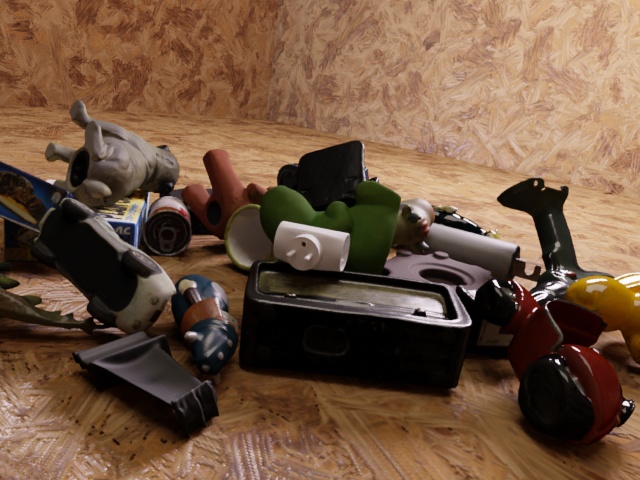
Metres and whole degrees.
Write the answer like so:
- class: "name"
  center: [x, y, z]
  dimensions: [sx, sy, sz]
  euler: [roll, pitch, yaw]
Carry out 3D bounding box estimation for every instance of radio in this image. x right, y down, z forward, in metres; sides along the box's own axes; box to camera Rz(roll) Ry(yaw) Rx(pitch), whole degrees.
- class: "radio"
  center: [0.032, 0.083, 0.558]
  dimensions: [0.230, 0.073, 0.131]
  euler: [6, 13, -1]

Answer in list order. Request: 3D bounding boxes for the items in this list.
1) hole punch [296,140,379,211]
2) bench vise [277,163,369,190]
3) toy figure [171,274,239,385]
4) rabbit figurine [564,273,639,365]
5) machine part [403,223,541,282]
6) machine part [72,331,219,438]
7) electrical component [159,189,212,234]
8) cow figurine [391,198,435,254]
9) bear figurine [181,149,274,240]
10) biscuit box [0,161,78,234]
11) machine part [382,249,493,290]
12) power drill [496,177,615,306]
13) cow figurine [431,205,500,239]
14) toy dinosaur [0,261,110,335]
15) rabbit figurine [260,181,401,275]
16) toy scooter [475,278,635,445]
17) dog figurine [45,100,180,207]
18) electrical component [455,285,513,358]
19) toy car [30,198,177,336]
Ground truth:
- class: "hole punch"
  center: [0.029, -0.072, 0.810]
  dimensions: [0.142, 0.092, 0.116]
  euler: [-9, 52, 19]
- class: "bench vise"
  center: [-0.023, -0.074, 1.018]
  dimensions: [0.240, 0.128, 0.224]
  euler: [-30, 47, -33]
- class: "toy figure"
  center: [-0.112, 0.078, 0.522]
  dimensions: [0.064, 0.058, 0.155]
  euler: [36, 1, -29]
- class: "rabbit figurine"
  center: [0.379, 0.084, 0.631]
  dimensions: [0.173, 0.121, 0.162]
  euler: [18, 18, 19]
- class: "machine part"
  center: [0.225, 0.023, 0.858]
  dimensions: [0.244, 0.079, 0.079]
  euler: [16, 18, 26]
- class: "machine part"
  center: [-0.139, 0.113, 0.447]
  dimensions: [0.139, 0.039, 0.084]
  euler: [19, 14, 38]
- class: "electrical component"
  center: [-0.206, -0.052, 0.942]
  dimensions: [0.134, 0.058, 0.115]
  euler: [-1, 21, -28]
- class: "cow figurine"
  center: [0.084, -0.015, 0.824]
  dimensions: [0.195, 0.085, 0.127]
  euler: [-19, 27, -5]
- class: "bear figurine"
  center: [-0.100, -0.063, 0.869]
  dimensions: [0.196, 0.120, 0.132]
  euler: [-10, 59, -46]
- class: "biscuit box"
  center: [-0.395, -0.069, 0.624]
  dimensions: [0.203, 0.059, 0.063]
  euler: [25, -9, -11]
- class: "machine part"
  center: [0.159, 0.066, 0.717]
  dimensions: [0.179, 0.056, 0.179]
  euler: [7, 18, -2]
- class: "power drill"
  center: [0.319, 0.019, 0.745]
  dimensions: [0.232, 0.086, 0.207]
  euler: [6, 57, -34]
- class: "cow figurine"
  center: [0.251, -0.004, 0.926]
  dimensions: [0.168, 0.098, 0.068]
  euler: [16, 11, 25]
- class: "toy dinosaur"
  center: [-0.439, 0.007, 0.549]
  dimensions: [0.472, 0.105, 0.198]
  euler: [25, 17, 18]
- class: "rabbit figurine"
  center: [-0.001, -0.002, 0.693]
  dimensions: [0.170, 0.159, 0.121]
  euler: [18, -21, -3]
- class: "toy scooter"
  center: [0.239, 0.111, 0.519]
  dimensions: [0.135, 0.075, 0.184]
  euler: [12, 36, -23]
- class: "dog figurine"
  center: [-0.267, -0.093, 0.770]
  dimensions: [0.190, 0.121, 0.172]
  euler: [19, 39, -48]
- class: "electrical component"
  center: [0.212, 0.093, 0.615]
  dimensions: [0.119, 0.074, 0.048]
  euler: [0, 18, -13]
- class: "toy car"
  center: [-0.231, 0.023, 0.560]
  dimensions: [0.202, 0.073, 0.056]
  euler: [33, -2, 29]
